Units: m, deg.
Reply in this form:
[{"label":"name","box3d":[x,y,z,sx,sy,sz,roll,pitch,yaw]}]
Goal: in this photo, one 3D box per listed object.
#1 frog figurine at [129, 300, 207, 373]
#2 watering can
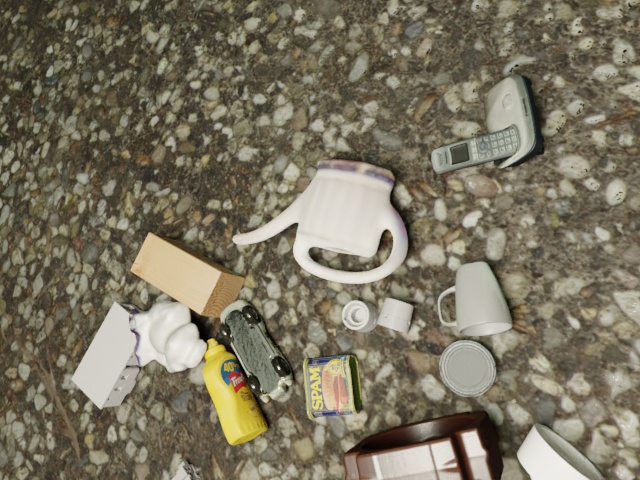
[{"label":"frog figurine","box3d":[-0.275,0.187,0.997,0.159,0.138,0.122,0,-10,23]},{"label":"watering can","box3d":[0.003,-0.048,0.947,0.349,0.226,0.103,13,-9,26]}]
